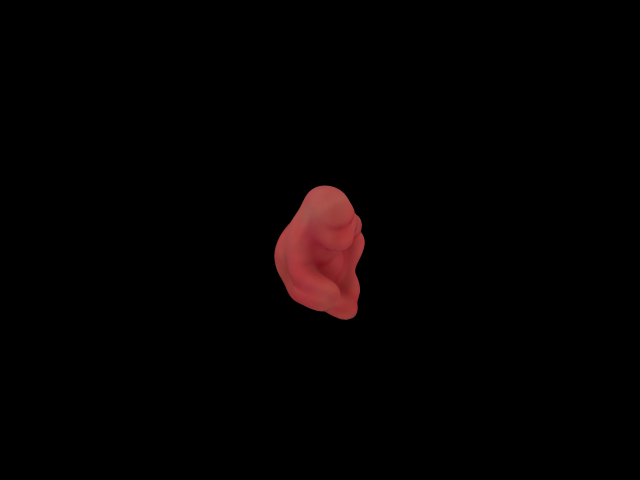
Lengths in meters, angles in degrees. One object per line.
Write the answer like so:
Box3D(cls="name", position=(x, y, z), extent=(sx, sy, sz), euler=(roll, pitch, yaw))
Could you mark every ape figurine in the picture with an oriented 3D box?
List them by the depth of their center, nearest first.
Box3D(cls="ape figurine", position=(0.004, 0.001, 0.400), extent=(0.076, 0.092, 0.078), euler=(33, 58, 24))
